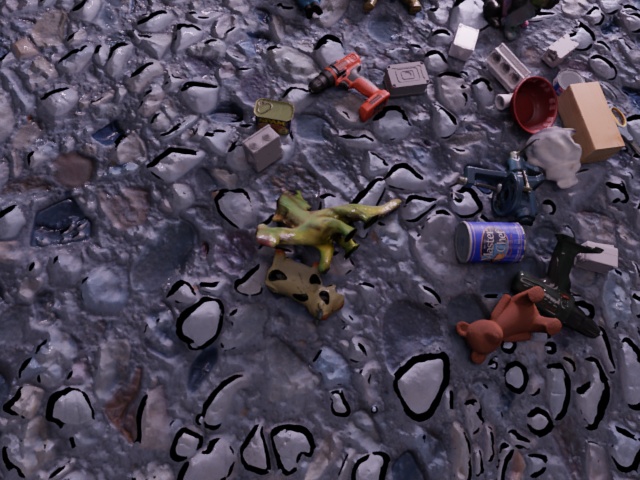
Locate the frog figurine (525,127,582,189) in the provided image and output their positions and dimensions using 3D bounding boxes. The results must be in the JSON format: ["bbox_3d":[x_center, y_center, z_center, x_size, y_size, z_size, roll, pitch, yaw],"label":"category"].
[{"bbox_3d":[0.624,-0.216,1.375,0.137,0.122,0.161,-7,77,27],"label":"frog figurine"}]

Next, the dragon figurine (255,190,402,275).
[{"bbox_3d":[0.004,-0.063,1.249,0.245,0.119,0.416,34,42,21],"label":"dragon figurine"}]
